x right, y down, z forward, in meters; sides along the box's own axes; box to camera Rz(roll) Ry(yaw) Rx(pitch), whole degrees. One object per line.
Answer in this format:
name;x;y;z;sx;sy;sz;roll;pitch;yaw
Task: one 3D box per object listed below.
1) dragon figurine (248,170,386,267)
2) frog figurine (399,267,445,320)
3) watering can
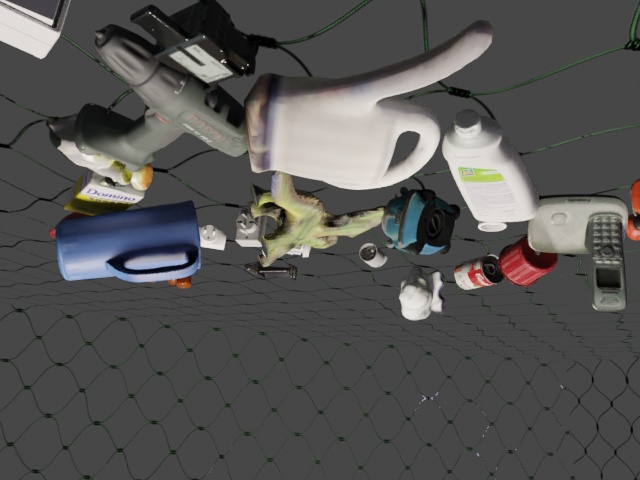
dragon figurine;0.003;-0.046;0.917;0.243;0.123;0.405;-9;168;-16
frog figurine;0.238;0.139;1.309;0.160;0.136;0.124;-4;-159;-43
watering can;0.028;-0.135;0.559;0.224;0.105;0.342;7;163;-4
